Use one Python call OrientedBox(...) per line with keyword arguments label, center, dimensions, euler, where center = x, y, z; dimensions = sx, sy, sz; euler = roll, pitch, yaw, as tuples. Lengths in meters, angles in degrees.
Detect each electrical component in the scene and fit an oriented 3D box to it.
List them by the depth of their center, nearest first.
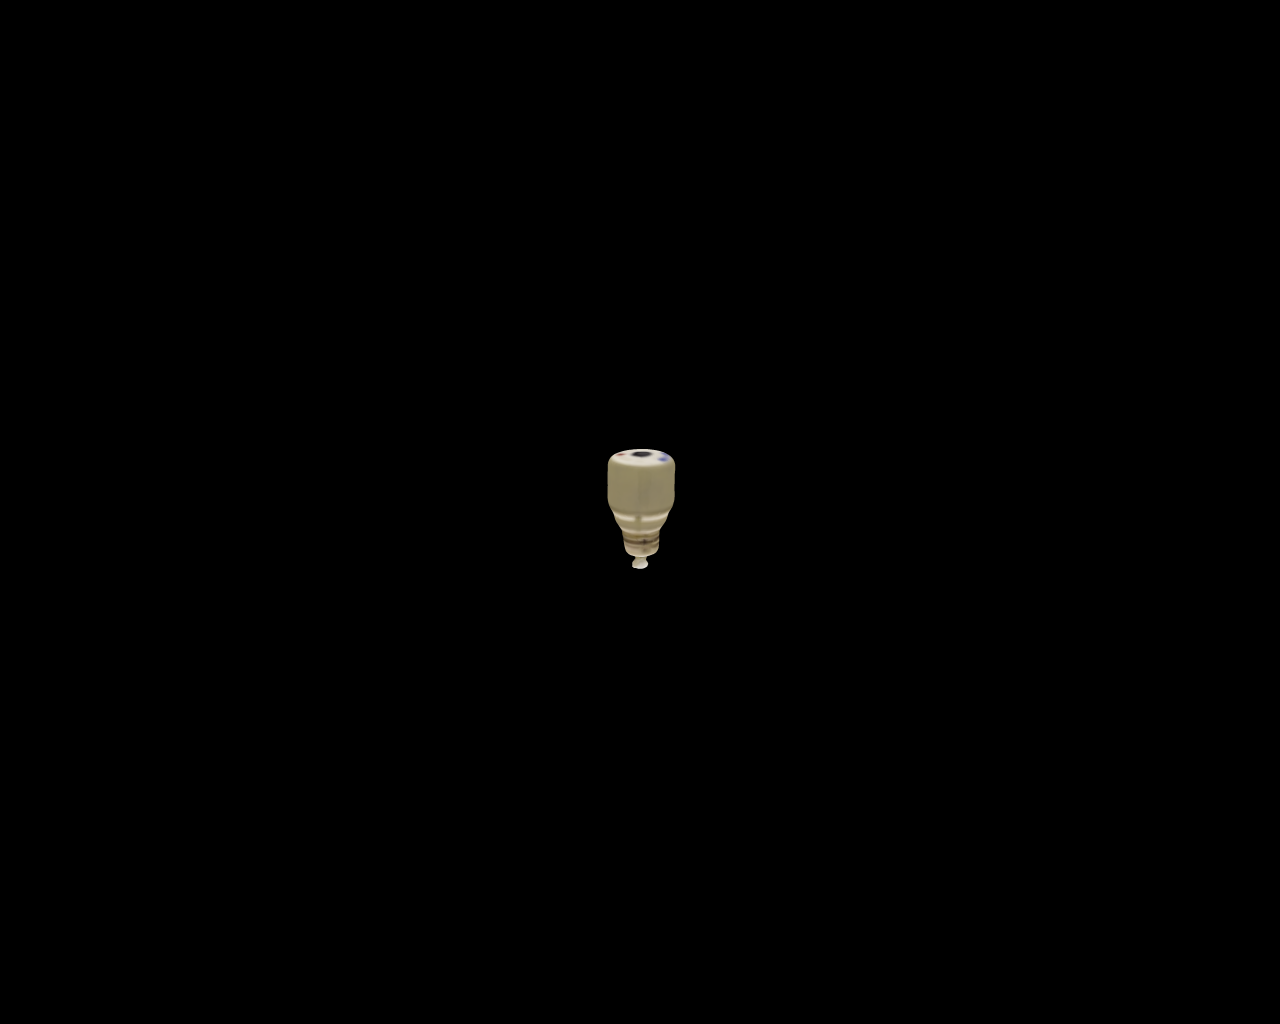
OrientedBox(label="electrical component", center=(0.001, -0.003, 0.650), dimensions=(0.040, 0.078, 0.040), euler=(0, 18, 0))
